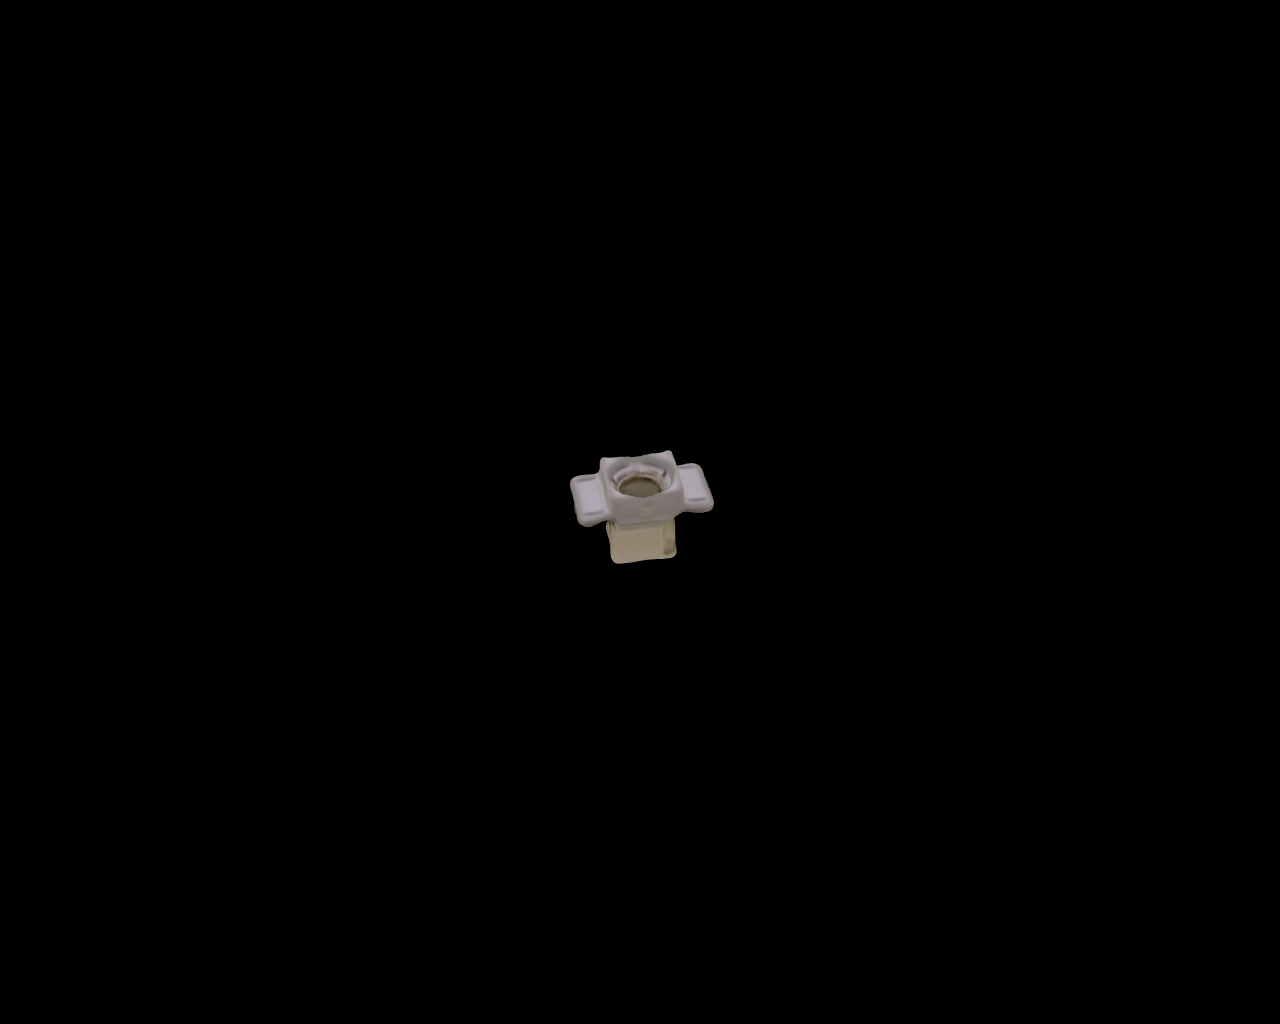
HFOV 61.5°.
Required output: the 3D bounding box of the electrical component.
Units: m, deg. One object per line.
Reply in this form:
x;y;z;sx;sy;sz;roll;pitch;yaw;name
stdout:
0.001;-0.003;0.650;0.081;0.063;0.042;-6;43;-7;electrical component
